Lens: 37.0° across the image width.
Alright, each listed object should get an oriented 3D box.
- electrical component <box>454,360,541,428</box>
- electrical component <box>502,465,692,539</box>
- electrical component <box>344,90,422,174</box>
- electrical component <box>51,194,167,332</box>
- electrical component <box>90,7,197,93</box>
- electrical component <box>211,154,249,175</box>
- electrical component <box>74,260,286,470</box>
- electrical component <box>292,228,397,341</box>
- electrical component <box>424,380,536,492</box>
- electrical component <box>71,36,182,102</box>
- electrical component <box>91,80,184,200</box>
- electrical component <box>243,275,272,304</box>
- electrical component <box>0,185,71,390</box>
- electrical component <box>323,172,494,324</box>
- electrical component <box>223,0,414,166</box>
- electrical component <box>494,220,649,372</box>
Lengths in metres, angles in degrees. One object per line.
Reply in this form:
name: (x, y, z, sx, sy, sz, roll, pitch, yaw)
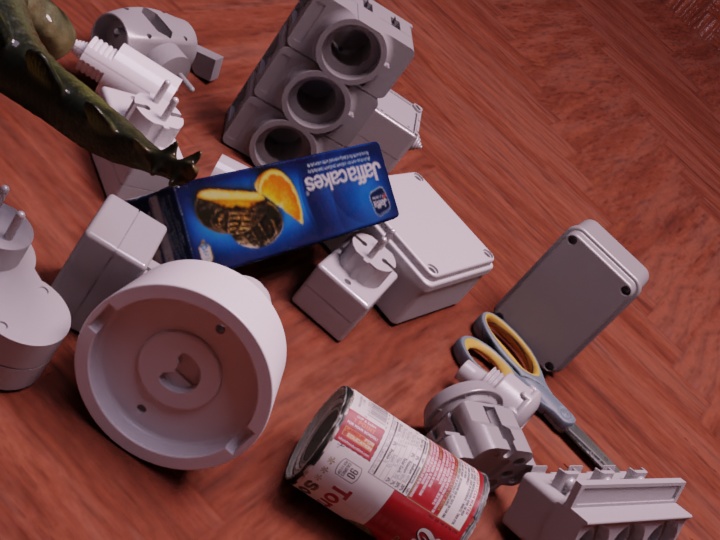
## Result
electrical component: (0.099, 0.092, 0.793, 0.062, 0.048, 0.048, 40, 29, 14)
electrical component: (0.160, 0.170, 0.733, 0.121, 0.078, 0.063, 9, 20, -42)
electrical component: (0.011, -0.131, 0.981, 0.096, 0.061, 0.061, 32, 31, -13)
electrical component: (-0.133, 0.008, 0.626, 0.077, 0.065, 0.047, 32, 30, -12)
electrical component: (-0.162, -0.169, 0.858, 0.079, 0.043, 0.077, 50, 31, 19)
electrical component: (-0.089, -0.060, 0.795, 0.046, 0.040, 0.040, 28, 31, -8)
electrical component: (-0.092, 0.046, 0.583, 0.108, 0.108, 0.060, 37, 24, -4)
electrical component: (0.000, 0.000, 0.774, 0.047, 0.076, 0.066, 41, 30, 3)
electrical component: (0.076, 0.112, 0.727, 0.078, 0.058, 0.057, 14, 41, -37)
electrical component: (-0.179, -0.146, 0.807, 0.081, 0.043, 0.043, 32, 30, -14)
electrical component: (-0.147, -0.096, 0.742, 0.047, 0.075, 0.083, 10, 41, -41)
electrical component: (-0.075, 0.036, 0.674, 0.045, 0.045, 0.055, 20, 33, -30)
electrical component: (-0.198, -0.012, 0.572, 0.052, 0.073, 0.138, -6, 52, -51)
electrical component: (0.036, -0.020, 0.863, 0.108, 0.056, 0.109, 50, 31, 17)
electrical component: (-0.035, -0.148, 0.863, 0.089, 0.150, 0.061, 28, 30, -19)
electrical component: (0.177, 0.022, 0.905, 0.078, 0.113, 0.057, 45, 27, 10)
